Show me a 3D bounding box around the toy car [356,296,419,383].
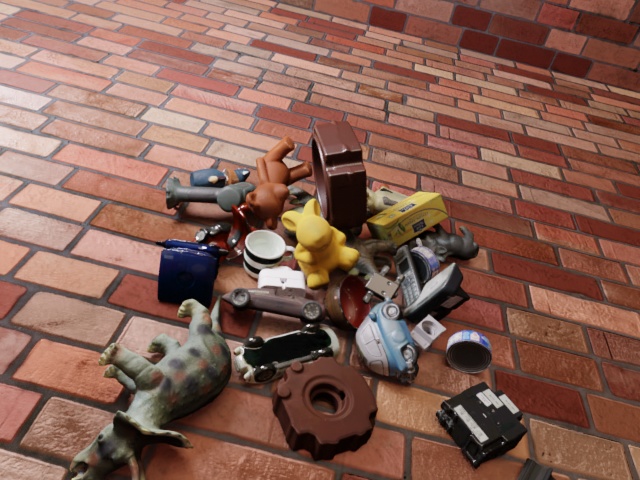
[{"bbox_3d":[0.121,0.197,1.016,0.103,0.109,0.162,-16,55,-2],"label":"toy car"}]

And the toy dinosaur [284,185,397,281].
[{"bbox_3d":[0.025,-0.024,1.253,0.198,0.104,0.472,-13,41,-25],"label":"toy dinosaur"}]

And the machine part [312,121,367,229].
[{"bbox_3d":[0.038,-0.138,1.162,0.087,0.200,0.202,-10,40,-7],"label":"machine part"}]

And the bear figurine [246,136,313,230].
[{"bbox_3d":[-0.095,-0.126,1.213,0.132,0.120,0.196,-29,30,17],"label":"bear figurine"}]

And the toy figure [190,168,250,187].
[{"bbox_3d":[-0.252,-0.156,1.368,0.154,0.057,0.064,-7,41,-27],"label":"toy figure"}]

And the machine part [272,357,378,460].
[{"bbox_3d":[0.009,0.277,0.905,0.179,0.056,0.179,9,39,-8],"label":"machine part"}]

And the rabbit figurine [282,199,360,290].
[{"bbox_3d":[-0.002,-0.003,1.063,0.122,0.173,0.162,-25,70,0],"label":"rabbit figurine"}]

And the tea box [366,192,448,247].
[{"bbox_3d":[0.209,-0.050,1.297,0.170,0.068,0.098,-28,16,-17],"label":"tea box"}]

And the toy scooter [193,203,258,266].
[{"bbox_3d":[-0.199,-0.011,1.139,0.184,0.135,0.075,-23,52,-36],"label":"toy scooter"}]

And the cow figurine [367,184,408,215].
[{"bbox_3d":[0.165,-0.090,1.396,0.195,0.085,0.127,19,32,5],"label":"cow figurine"}]

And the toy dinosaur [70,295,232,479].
[{"bbox_3d":[-0.219,0.218,0.870,0.192,0.131,0.405,42,36,9],"label":"toy dinosaur"}]

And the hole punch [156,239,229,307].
[{"bbox_3d":[-0.257,0.065,1.049,0.142,0.115,0.092,10,46,-4],"label":"hole punch"}]

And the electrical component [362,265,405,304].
[{"bbox_3d":[0.127,0.098,1.082,0.063,0.021,0.094,30,66,18],"label":"electrical component"}]

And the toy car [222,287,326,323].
[{"bbox_3d":[-0.087,0.122,1.037,0.202,0.089,0.053,12,80,-2],"label":"toy car"}]

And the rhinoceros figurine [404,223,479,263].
[{"bbox_3d":[0.292,0.016,1.314,0.190,0.073,0.112,3,50,-16],"label":"rhinoceros figurine"}]

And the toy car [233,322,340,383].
[{"bbox_3d":[-0.058,0.205,0.976,0.202,0.056,0.074,-10,50,-26],"label":"toy car"}]

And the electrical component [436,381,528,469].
[{"bbox_3d":[0.289,0.317,0.940,0.134,0.058,0.115,-11,46,-29],"label":"electrical component"}]

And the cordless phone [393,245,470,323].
[{"bbox_3d":[0.225,0.072,1.142,0.088,0.146,0.184,13,47,-32],"label":"cordless phone"}]

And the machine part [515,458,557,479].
[{"bbox_3d":[0.384,0.415,0.862,0.139,0.039,0.084,34,37,27],"label":"machine part"}]

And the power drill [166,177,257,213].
[{"bbox_3d":[-0.248,-0.104,1.264,0.207,0.086,0.232,9,9,-3],"label":"power drill"}]
